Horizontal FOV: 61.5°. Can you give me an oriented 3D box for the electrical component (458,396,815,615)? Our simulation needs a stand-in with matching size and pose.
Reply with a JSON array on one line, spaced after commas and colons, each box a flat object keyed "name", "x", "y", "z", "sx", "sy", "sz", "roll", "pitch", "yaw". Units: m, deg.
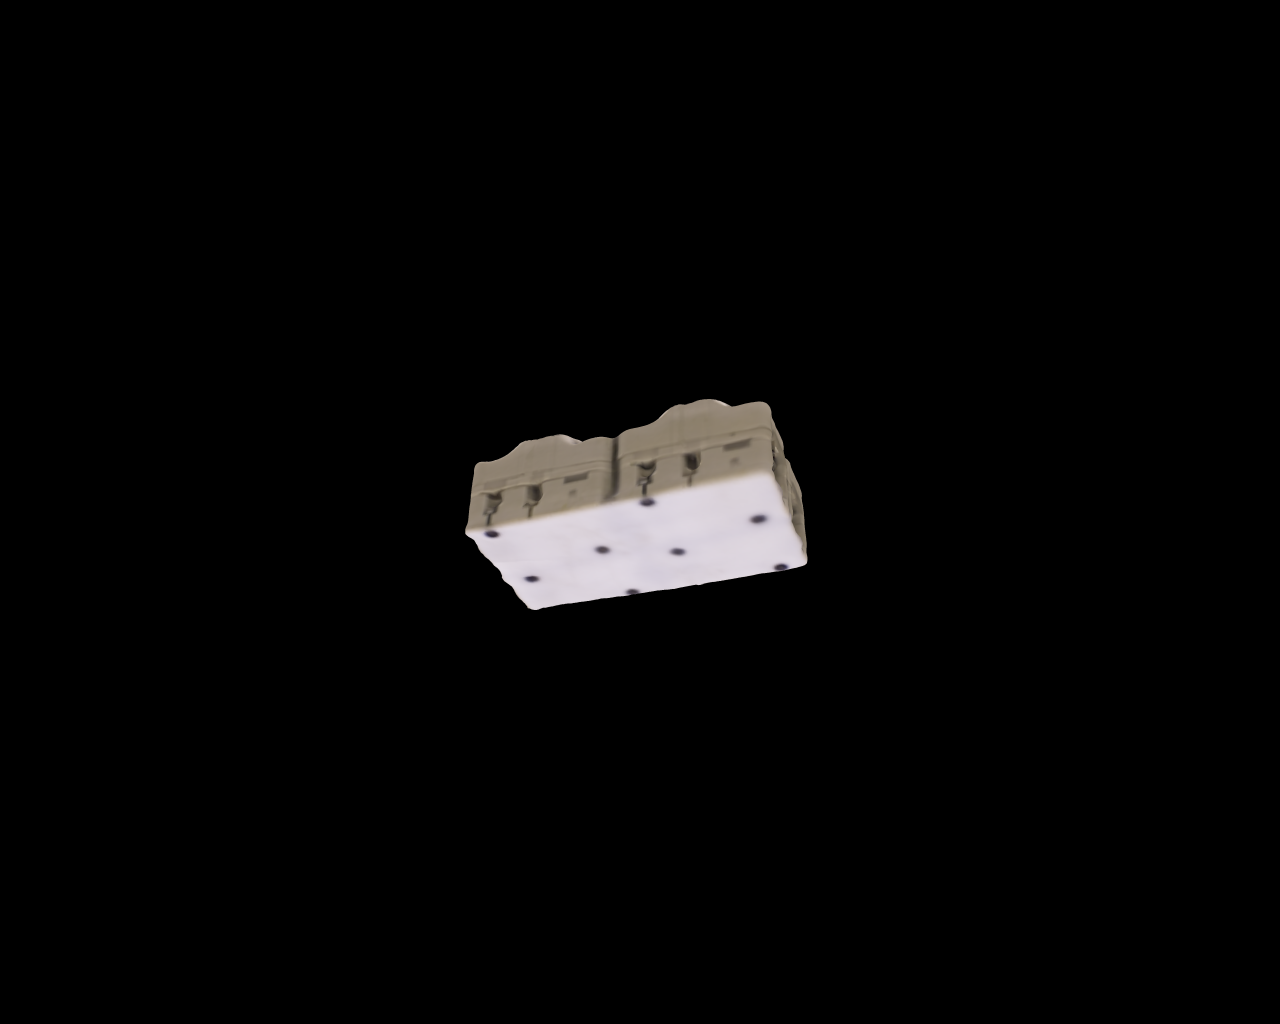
[{"name": "electrical component", "x": 0.001, "y": -0.003, "z": 0.650, "sx": 0.186, "sy": 0.060, "sz": 0.105, "roll": -11, "pitch": -35, "yaw": 16}]
